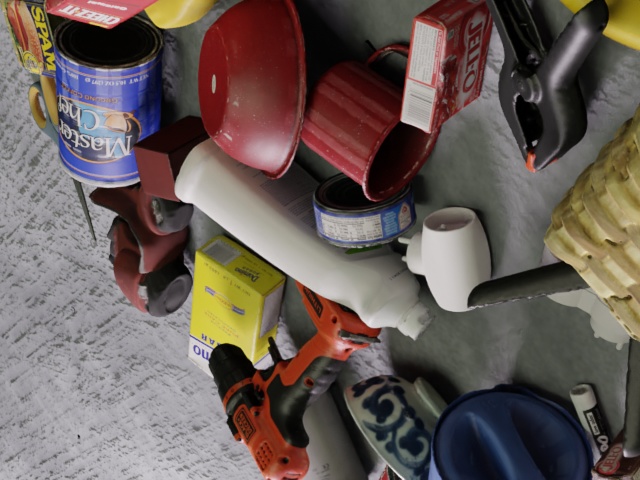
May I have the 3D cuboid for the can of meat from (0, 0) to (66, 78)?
[{"bbox_3d":[-0.272,-0.214,1.086,0.084,0.057,0.102,18,129,39],"label":"can of meat"}]

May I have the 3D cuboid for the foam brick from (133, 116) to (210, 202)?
[{"bbox_3d":[-0.132,-0.080,1.032,0.051,0.078,0.053,17,129,37],"label":"foam brick"}]

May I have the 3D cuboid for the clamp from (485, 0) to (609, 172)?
[{"bbox_3d":[0.157,-0.114,0.729,0.120,0.039,0.171,50,164,53],"label":"clamp"}]

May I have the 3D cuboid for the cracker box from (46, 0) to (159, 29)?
[{"bbox_3d":[-0.140,-0.279,0.840,0.214,0.071,0.164,-11,77,47],"label":"cracker box"}]

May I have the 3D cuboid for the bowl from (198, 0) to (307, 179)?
[{"bbox_3d":[-0.063,-0.130,0.881,0.162,0.055,0.162,177,90,-69],"label":"bowl"}]

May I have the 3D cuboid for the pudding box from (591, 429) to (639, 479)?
[{"bbox_3d":[0.259,0.182,0.815,0.039,0.113,0.090,-4,115,48],"label":"pudding box"}]

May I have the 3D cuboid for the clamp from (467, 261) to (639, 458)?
[{"bbox_3d":[0.223,0.036,0.732,0.210,0.036,0.165,-46,73,23],"label":"clamp"}]

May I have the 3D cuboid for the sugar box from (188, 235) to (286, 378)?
[{"bbox_3d":[-0.093,0.086,1.141,0.093,0.048,0.176,33,136,23],"label":"sugar box"}]

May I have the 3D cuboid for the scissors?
[{"bbox_3d":[-0.286,-0.097,1.181,0.096,0.016,0.202,3,105,53],"label":"scissors"}]

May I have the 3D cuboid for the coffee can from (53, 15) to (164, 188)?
[{"bbox_3d":[-0.205,-0.137,1.041,0.103,0.102,0.140,32,136,24],"label":"coffee can"}]

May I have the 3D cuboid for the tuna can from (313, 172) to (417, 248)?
[{"bbox_3d":[0.037,-0.029,0.898,0.086,0.086,0.034,14,126,37],"label":"tuna can"}]

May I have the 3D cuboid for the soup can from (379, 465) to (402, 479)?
[{"bbox_3d":[0.087,0.262,1.079,0.068,0.068,0.102,38,139,18],"label":"soup can"}]

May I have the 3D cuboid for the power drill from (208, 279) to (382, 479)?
[{"bbox_3d":[-0.031,0.112,1.016,0.188,0.057,0.185,-60,42,22],"label":"power drill"}]

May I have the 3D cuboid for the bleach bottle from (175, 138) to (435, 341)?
[{"bbox_3d":[-0.006,0.001,0.949,0.251,0.102,0.068,41,129,15],"label":"bleach bottle"}]

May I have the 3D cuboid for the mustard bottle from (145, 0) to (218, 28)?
[{"bbox_3d":[-0.083,-0.245,0.874,0.192,0.058,0.096,-12,94,48],"label":"mustard bottle"}]

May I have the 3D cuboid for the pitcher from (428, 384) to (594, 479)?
[{"bbox_3d":[0.152,0.260,0.950,0.145,0.149,0.243,43,148,33],"label":"pitcher"}]

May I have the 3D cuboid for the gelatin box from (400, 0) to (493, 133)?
[{"bbox_3d":[0.094,-0.132,0.775,0.030,0.073,0.089,28,134,26],"label":"gelatin box"}]

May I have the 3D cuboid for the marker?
[{"bbox_3d":[0.240,0.178,0.905,0.020,0.020,0.121,-6,114,46],"label":"marker"}]

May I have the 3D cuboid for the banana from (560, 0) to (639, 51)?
[{"bbox_3d":[0.224,-0.147,0.670,0.198,0.037,0.070,15,111,35],"label":"banana"}]

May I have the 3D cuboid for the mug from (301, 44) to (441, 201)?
[{"bbox_3d":[0.043,-0.101,0.847,0.082,0.093,0.117,37,108,26],"label":"mug"}]
